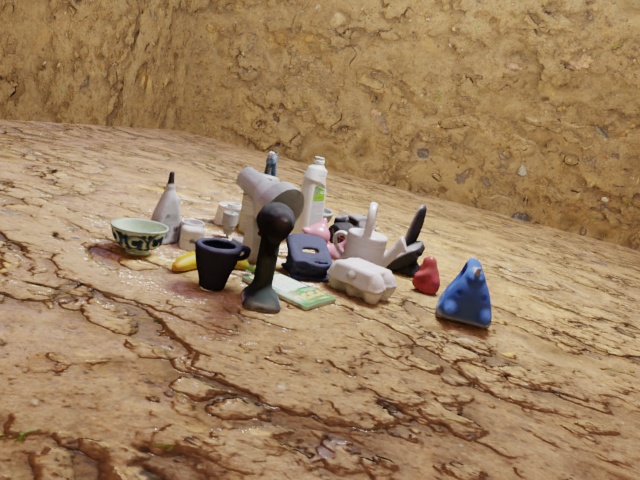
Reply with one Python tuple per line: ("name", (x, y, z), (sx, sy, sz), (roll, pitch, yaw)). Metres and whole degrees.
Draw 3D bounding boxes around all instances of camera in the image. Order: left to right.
("camera", (0.080, -0.032, 1.708), (0.137, 0.101, 0.142), (-1, 18, -43))

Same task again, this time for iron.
("iron", (0.336, 0.102, 1.301), (0.118, 0.141, 0.258), (14, 14, 7))

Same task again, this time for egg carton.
("egg carton", (0.093, 0.089, 1.292), (0.149, 0.069, 0.107), (21, 16, 33))

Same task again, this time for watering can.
("watering can", (0.122, 0.004, 1.399), (0.173, 0.194, 0.100), (9, 14, -12))

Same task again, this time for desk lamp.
("desk lamp", (-0.148, -0.056, 1.361), (0.202, 0.213, 0.118), (23, 17, 39))

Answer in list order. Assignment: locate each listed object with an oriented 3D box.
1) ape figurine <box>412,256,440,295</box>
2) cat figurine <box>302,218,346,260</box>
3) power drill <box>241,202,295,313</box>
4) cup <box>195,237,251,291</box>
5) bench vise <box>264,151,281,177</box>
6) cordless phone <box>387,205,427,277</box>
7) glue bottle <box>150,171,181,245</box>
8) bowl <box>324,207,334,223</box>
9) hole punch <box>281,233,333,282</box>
("ape figurine", (0.267, 0.084, 1.423), (0.078, 0.092, 0.076), (4, 16, -30))
("cat figurine", (0.013, 0.005, 1.461), (0.128, 0.118, 0.067), (12, 13, -2))
("power drill", (-0.094, 0.025, 1.089), (0.076, 0.208, 0.229), (9, 14, -13))
("cup", (-0.196, 0.051, 1.136), (0.118, 0.095, 0.091), (2, 17, -38))
("bench vise", (-0.178, -0.184, 1.843), (0.122, 0.220, 0.207), (8, 14, -18))
("cordless phone", (0.245, -0.004, 1.564), (0.094, 0.185, 0.148), (15, 14, 10))
("glue bottle", (-0.357, -0.076, 1.343), (0.037, 0.173, 0.078), (20, 15, 29))
("bowl", (-0.044, -0.071, 1.815), (0.167, 0.075, 0.167), (12, 13, -3))
("hole punch", (-0.025, 0.041, 1.339), (0.109, 0.091, 0.100), (6, 15, -24))
